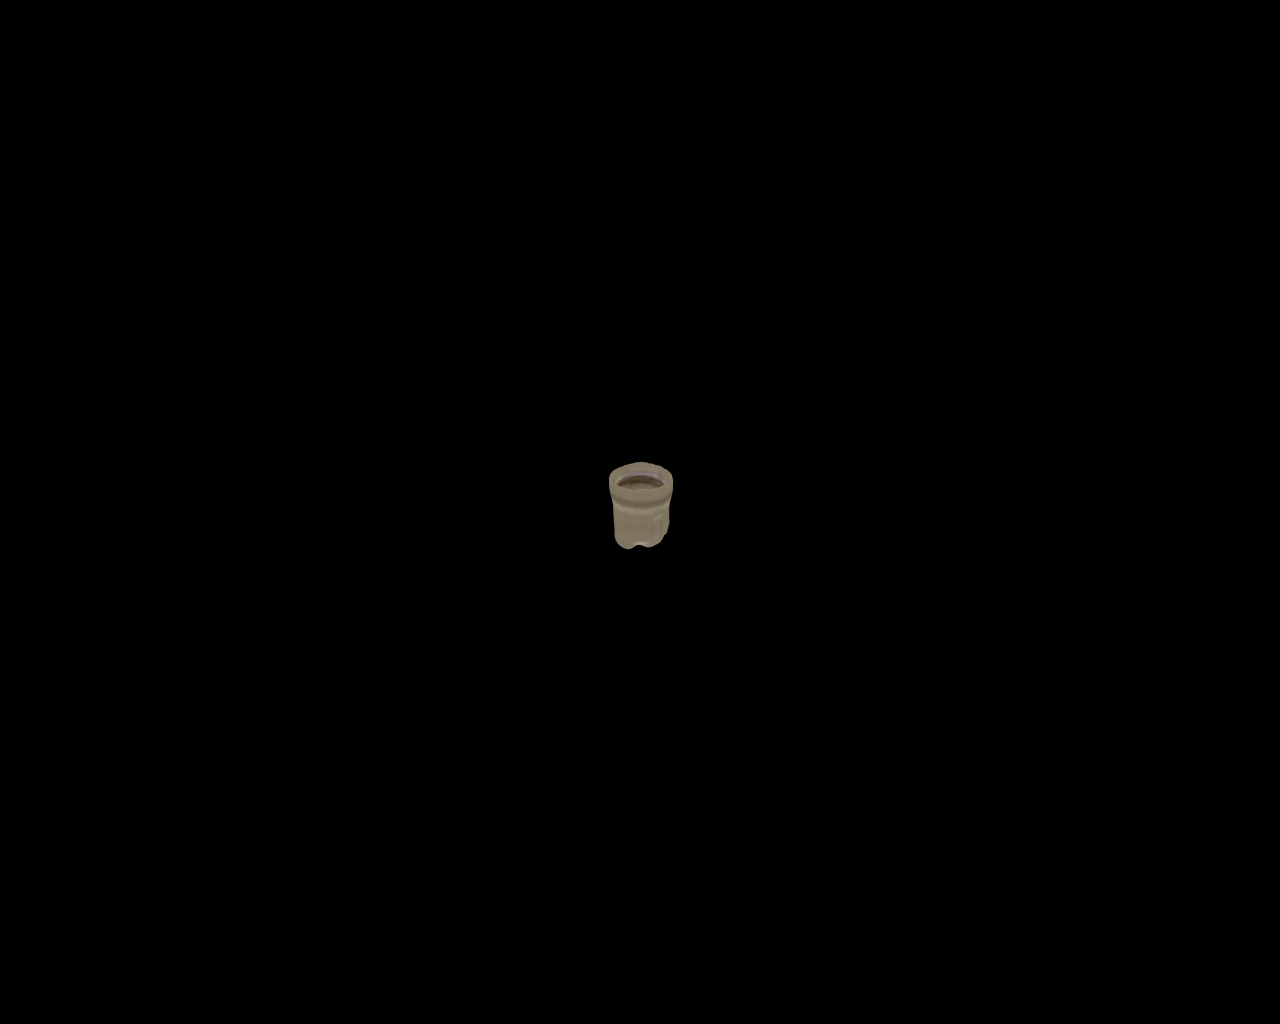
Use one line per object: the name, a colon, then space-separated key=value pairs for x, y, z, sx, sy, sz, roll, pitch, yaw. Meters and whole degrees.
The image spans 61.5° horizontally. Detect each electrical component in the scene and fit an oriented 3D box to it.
electrical component: x=0.001 y=-0.003 z=0.650 sx=0.040 sy=0.046 sz=0.040 roll=0 pitch=30 yaw=0
